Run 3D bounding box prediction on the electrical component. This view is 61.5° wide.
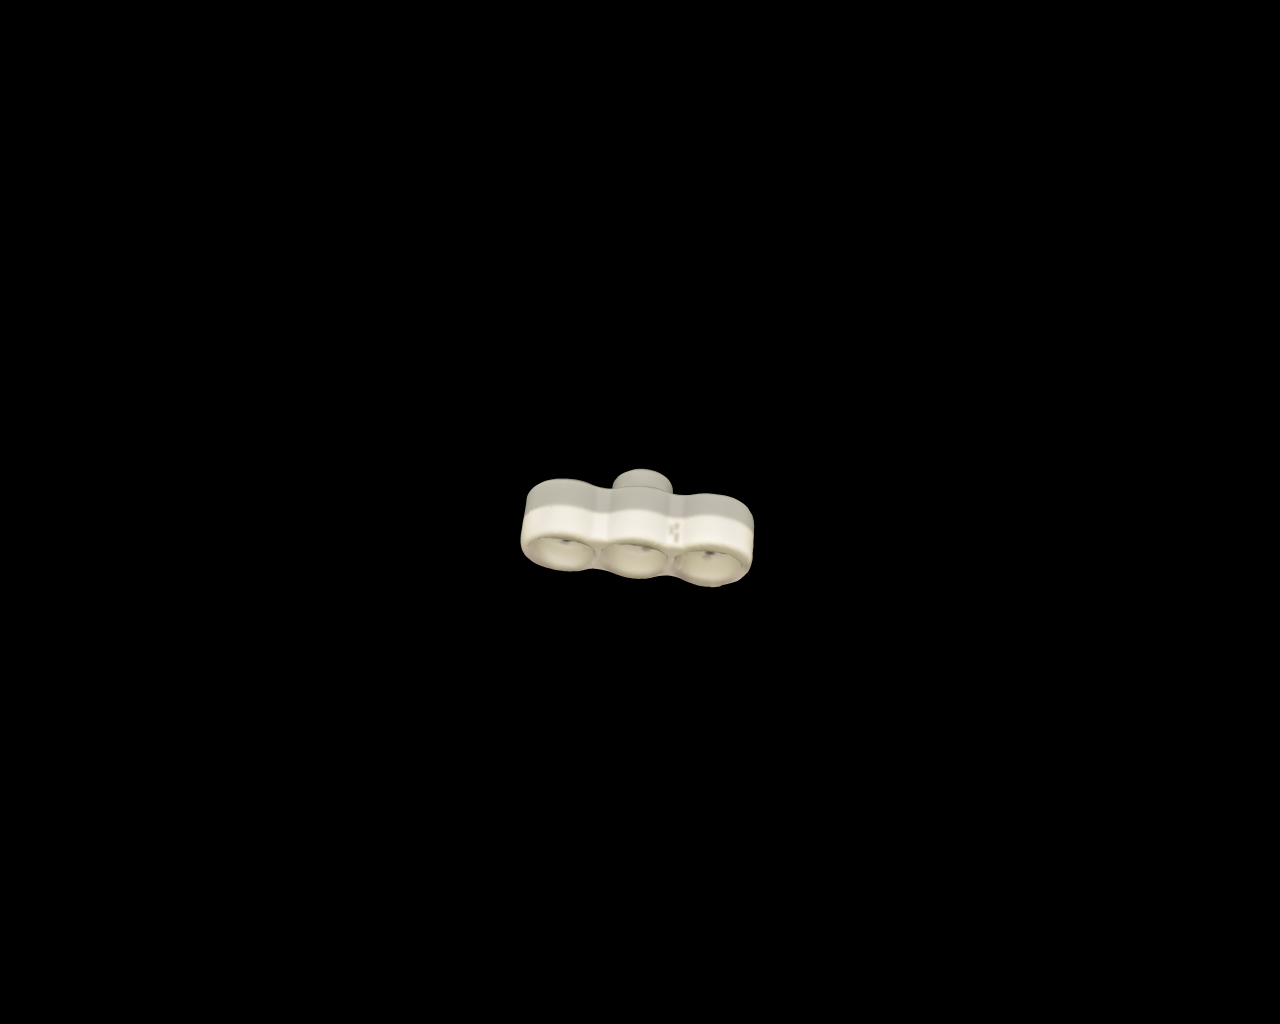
[{"bbox_3d":[0.001,-0.003,0.650,0.138,0.074,0.052,5,-31,3],"label":"electrical component"}]
